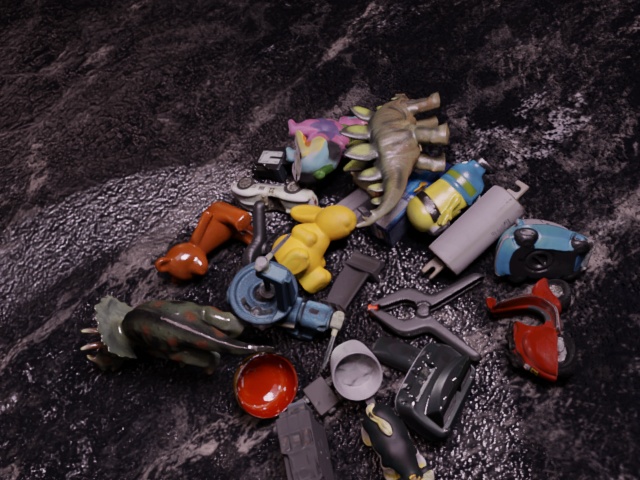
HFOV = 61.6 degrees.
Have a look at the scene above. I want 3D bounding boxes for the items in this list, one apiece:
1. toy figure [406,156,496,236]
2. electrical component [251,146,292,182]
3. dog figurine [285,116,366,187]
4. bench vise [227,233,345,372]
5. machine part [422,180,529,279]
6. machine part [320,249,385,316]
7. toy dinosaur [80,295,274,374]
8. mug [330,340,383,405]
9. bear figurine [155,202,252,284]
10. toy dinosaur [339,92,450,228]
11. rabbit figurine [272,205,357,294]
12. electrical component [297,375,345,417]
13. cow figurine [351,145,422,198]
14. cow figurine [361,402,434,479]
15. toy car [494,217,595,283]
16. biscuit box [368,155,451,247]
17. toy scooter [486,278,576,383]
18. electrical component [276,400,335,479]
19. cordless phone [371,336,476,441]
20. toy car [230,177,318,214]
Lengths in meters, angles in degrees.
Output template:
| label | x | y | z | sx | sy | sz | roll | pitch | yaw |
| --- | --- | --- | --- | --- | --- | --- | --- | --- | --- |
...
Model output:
| label | x | y | z | sx | sy | sz | roll | pitch | yaw |
| --- | --- | --- | --- | --- | --- | --- | --- | --- | --- |
| toy figure | 0.243 | -0.086 | 1.013 | 0.180 | 0.082 | 0.089 | -47 | 66 | 2 |
| electrical component | -0.092 | -0.177 | 1.242 | 0.119 | 0.047 | 0.075 | 5 | 59 | 18 |
| dog figurine | 0.042 | -0.202 | 1.153 | 0.219 | 0.108 | 0.192 | -9 | 41 | -14 |
| bench vise | -0.065 | 0.099 | 0.920 | 0.224 | 0.240 | 0.129 | 25 | 64 | 15 |
| machine part | 0.285 | -0.016 | 0.981 | 0.243 | 0.079 | 0.079 | -43 | 55 | 4 |
| machine part | 0.061 | 0.082 | 1.029 | 0.084 | 0.039 | 0.139 | 27 | 67 | 28 |
| toy dinosaur | -0.273 | 0.157 | 0.947 | 0.405 | 0.192 | 0.131 | -16 | 60 | 43 |
| mug | 0.063 | 0.218 | 0.904 | 0.081 | 0.109 | 0.107 | -31 | 11 | 1 |
| bear figurine | -0.232 | 0.017 | 1.110 | 0.132 | 0.120 | 0.196 | 26 | 69 | 26 |
| toy dinosaur | 0.139 | -0.173 | 1.012 | 0.199 | 0.104 | 0.472 | -3 | 37 | 8 |
| rabbit figurine | -0.002 | -0.003 | 1.057 | 0.173 | 0.121 | 0.162 | -43 | 31 | 10 |
| electrical component | 0.005 | 0.272 | 0.926 | 0.094 | 0.021 | 0.063 | -35 | 55 | -9 |
| cow figurine | 0.145 | -0.169 | 1.130 | 0.195 | 0.085 | 0.127 | -33 | 56 | -31 |
| cow figurine | 0.123 | 0.326 | 0.809 | 0.068 | 0.098 | 0.167 | -28 | 53 | -11 |
| toy car | 0.386 | 0.008 | 0.947 | 0.162 | 0.109 | 0.103 | 0 | 39 | 6 |
| biscuit box | 0.185 | -0.082 | 1.088 | 0.203 | 0.062 | 0.059 | -44 | 55 | -15 |
| toy scooter | 0.342 | 0.142 | 0.883 | 0.135 | 0.075 | 0.184 | 2 | 54 | 17 |
| electrical component | -0.023 | 0.325 | 0.841 | 0.058 | 0.114 | 0.134 | -17 | 56 | 2 |
| cordless phone | 0.147 | 0.226 | 0.882 | 0.184 | 0.088 | 0.146 | 14 | 52 | 35 |
| toy car | -0.102 | -0.092 | 1.171 | 0.202 | 0.073 | 0.056 | 6 | 58 | 20 |
